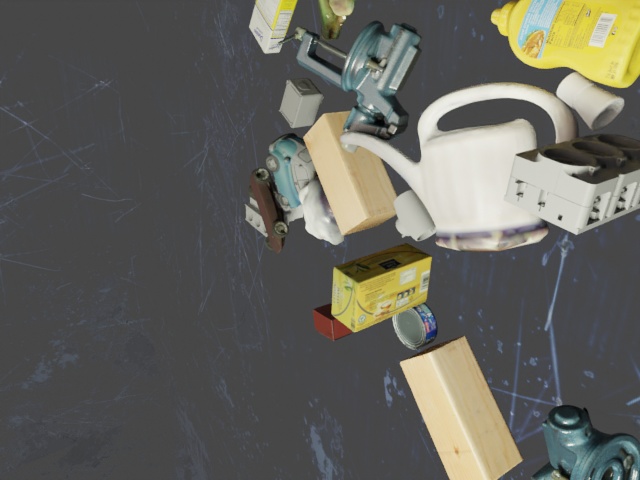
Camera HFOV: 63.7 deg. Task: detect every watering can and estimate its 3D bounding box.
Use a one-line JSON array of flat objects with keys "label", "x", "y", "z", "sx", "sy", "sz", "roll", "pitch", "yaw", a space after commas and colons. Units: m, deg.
[{"label": "watering can", "x": 0.183, "y": -0.092, "z": 0.728, "sx": 0.346, "sy": 0.105, "sz": 0.223, "roll": -5, "pitch": 97, "yaw": 42}]

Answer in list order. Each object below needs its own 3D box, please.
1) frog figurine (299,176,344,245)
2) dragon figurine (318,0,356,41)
[{"label": "frog figurine", "x": 0.003, "y": -0.053, "z": 1.049, "sx": 0.157, "sy": 0.125, "sz": 0.137, "roll": -30, "pitch": 96, "yaw": 46}, {"label": "dragon figurine", "x": -0.015, "y": -0.477, "z": 0.915, "sx": 0.418, "sy": 0.122, "sz": 0.238, "roll": -115, "pitch": 14, "yaw": -61}]
